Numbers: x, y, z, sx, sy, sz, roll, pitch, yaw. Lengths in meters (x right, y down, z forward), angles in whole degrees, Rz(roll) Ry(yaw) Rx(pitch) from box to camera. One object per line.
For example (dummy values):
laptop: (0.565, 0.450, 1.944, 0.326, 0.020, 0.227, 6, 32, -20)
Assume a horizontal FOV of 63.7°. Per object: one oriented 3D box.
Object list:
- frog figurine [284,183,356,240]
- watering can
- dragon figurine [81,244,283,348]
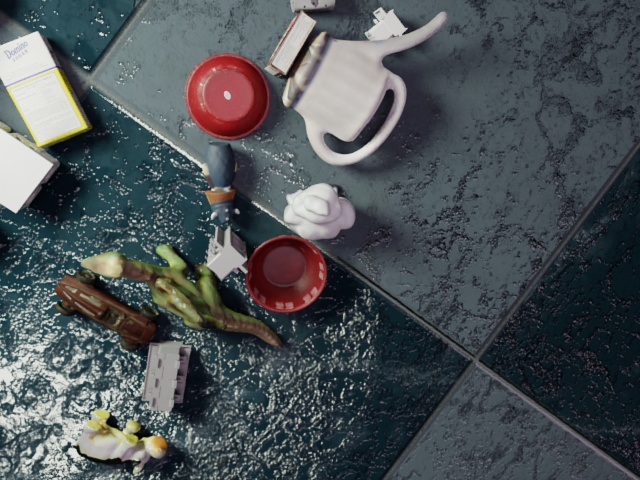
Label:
frog figurine: (0.003, -0.049, 0.973, 0.137, 0.161, 0.122, 9, 101, -13)
watering can: (0.072, -0.311, 0.963, 0.223, 0.105, 0.345, 28, 102, -15)
dragon figurine: (-0.219, 0.122, 0.920, 0.408, 0.244, 0.122, 30, 90, -13)
